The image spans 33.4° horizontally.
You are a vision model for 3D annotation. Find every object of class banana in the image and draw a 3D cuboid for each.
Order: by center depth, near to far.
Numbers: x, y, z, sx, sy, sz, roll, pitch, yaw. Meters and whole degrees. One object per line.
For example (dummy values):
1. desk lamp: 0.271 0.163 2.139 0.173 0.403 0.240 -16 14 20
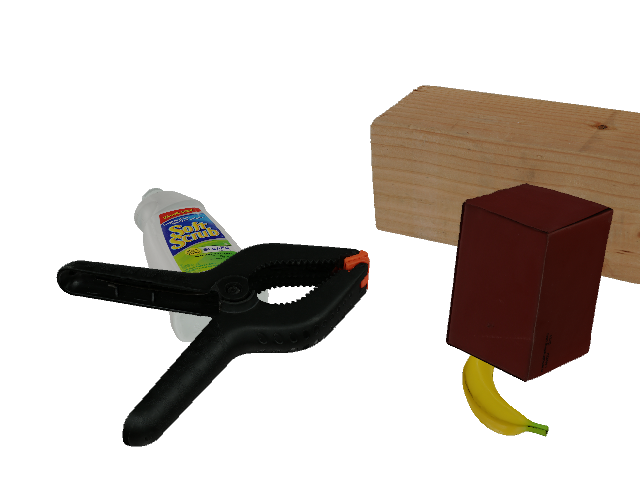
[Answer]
1. banana: 0.205 0.181 1.278 0.069 0.037 0.198 9 23 -15

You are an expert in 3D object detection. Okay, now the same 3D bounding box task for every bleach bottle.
1. bleach bottle: -0.145 0.010 1.120 0.102 0.068 0.251 -9 31 -24

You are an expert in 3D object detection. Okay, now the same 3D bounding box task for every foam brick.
1. foam brick: 0.099 0.018 0.511 0.052 0.078 0.051 -15 29 -40

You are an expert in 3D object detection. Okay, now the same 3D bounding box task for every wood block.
1. wood block: 0.148 -0.046 0.769 0.206 0.090 0.090 12 32 30

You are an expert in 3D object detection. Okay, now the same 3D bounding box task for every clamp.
1. clamp: -0.067 0.041 0.721 0.209 0.036 0.165 -21 46 -24
